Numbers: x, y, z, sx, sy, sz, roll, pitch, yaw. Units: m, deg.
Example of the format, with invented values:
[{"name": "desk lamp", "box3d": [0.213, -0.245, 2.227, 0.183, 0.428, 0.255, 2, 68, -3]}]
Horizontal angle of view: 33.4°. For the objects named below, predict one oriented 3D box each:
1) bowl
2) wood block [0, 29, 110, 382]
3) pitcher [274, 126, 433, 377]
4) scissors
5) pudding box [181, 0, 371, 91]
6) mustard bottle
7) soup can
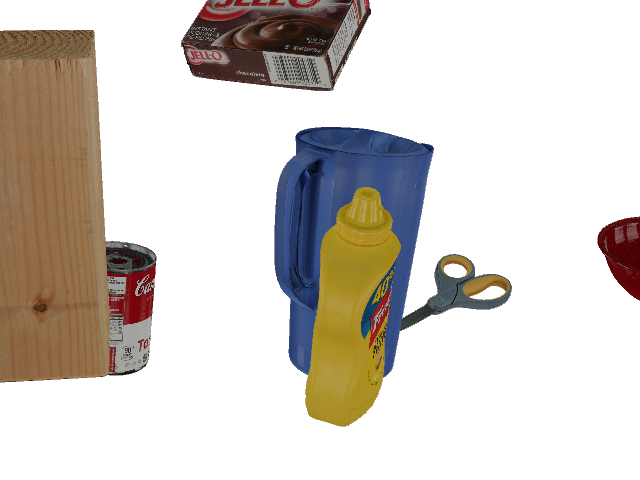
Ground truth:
[{"name": "bowl", "box3d": [0.380, 0.030, 1.159, 0.162, 0.055, 0.162, 0, 26, 0]}, {"name": "wood block", "box3d": [-0.184, -0.023, 0.676, 0.090, 0.206, 0.090, -2, 22, -10]}, {"name": "pitcher", "box3d": [0.024, 0.015, 1.047, 0.149, 0.243, 0.145, 4, 16, -5]}, {"name": "scissors", "box3d": [0.121, 0.057, 1.164, 0.201, 0.016, 0.096, -10, 41, -31]}, {"name": "pudding box", "box3d": [-0.030, -0.153, 0.765, 0.114, 0.090, 0.039, 11, -36, 18]}, {"name": "mustard bottle", "box3d": [0.026, 0.044, 0.820, 0.058, 0.192, 0.096, 16, 36, 15]}, {"name": "soup can", "box3d": [-0.182, 0.060, 0.944, 0.068, 0.102, 0.068, 6, 19, -2]}]
